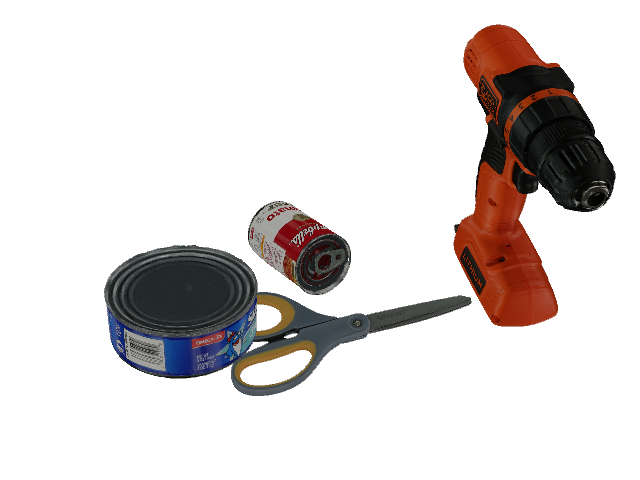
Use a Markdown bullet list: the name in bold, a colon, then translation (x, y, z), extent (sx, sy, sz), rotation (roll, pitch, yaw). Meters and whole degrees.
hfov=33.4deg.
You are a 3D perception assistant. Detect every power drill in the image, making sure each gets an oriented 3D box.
- **power drill**: translation (0.142, -0.031, 0.738), extent (0.057, 0.188, 0.184), rotation (-7, 41, -9)

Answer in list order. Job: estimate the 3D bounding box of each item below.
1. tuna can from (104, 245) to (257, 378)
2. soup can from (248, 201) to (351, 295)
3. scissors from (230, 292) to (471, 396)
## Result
- **tuna can**: translation (-0.078, 0.040, 0.607), extent (0.086, 0.034, 0.086), rotation (1, 33, -1)
- **soup can**: translation (-0.023, 0.006, 1.127), extent (0.068, 0.068, 0.102), rotation (0, 22, -36)
- **scissors**: translation (0.012, 0.057, 0.842), extent (0.201, 0.096, 0.016), rotation (-26, -31, -21)
